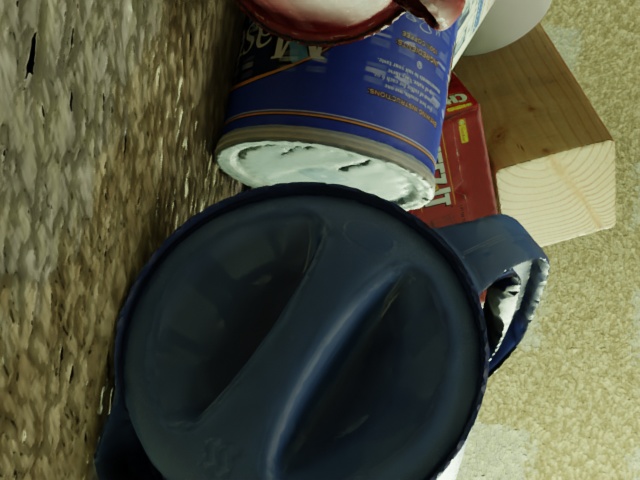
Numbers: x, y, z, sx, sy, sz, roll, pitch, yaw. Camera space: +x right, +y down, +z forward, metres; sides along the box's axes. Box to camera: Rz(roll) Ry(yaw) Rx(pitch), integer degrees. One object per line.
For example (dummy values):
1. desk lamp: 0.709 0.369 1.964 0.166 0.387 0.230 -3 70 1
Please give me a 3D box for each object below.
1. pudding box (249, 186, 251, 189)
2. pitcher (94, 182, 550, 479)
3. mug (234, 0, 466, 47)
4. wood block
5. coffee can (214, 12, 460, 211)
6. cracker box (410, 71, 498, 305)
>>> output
1. pudding box: -0.021 0.003 0.605 0.090 0.039 0.113 50 49 -80
2. pitcher: 0.012 0.082 0.476 0.243 0.149 0.145 77 25 -64
3. mug: 0.003 -0.116 0.384 0.093 0.117 0.081 -49 170 8
4. wood block: 0.159 -0.098 0.864 0.206 0.090 0.091 -105 179 -47
5. coffee can: 0.014 -0.094 0.505 0.103 0.103 0.140 69 30 -75
6. cracker box: 0.084 -0.061 0.857 0.214 0.072 0.164 -104 179 -63
